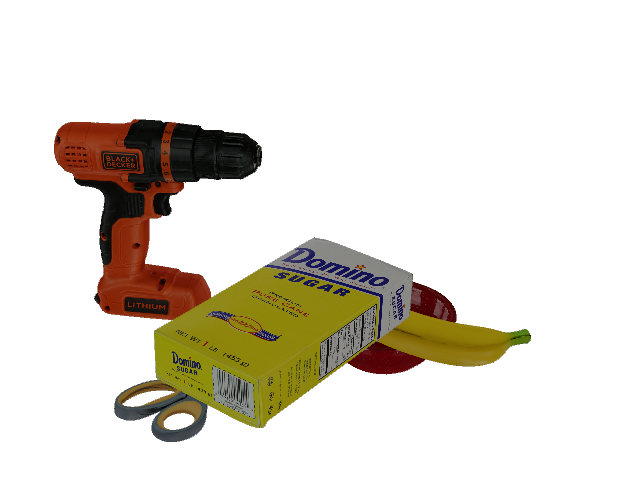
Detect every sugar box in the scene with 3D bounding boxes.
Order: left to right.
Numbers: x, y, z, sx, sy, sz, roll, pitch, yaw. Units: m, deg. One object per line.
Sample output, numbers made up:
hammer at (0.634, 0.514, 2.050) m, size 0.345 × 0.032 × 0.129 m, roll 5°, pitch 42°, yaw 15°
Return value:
sugar box at (-0.021, 0.057, 0.741) m, size 0.093 × 0.048 × 0.175 m, roll 21°, pitch 36°, yaw 31°

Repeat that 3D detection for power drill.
power drill at (-0.141, -0.019, 0.966) m, size 0.184 × 0.188 × 0.057 m, roll 5°, pitch 28°, yaw 10°

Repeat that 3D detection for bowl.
bowl at (0.070, 0.102, 1.195) m, size 0.162 × 0.055 × 0.162 m, roll 0°, pitch 27°, yaw 0°

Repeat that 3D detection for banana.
banana at (0.078, 0.074, 0.928) m, size 0.198 × 0.037 × 0.069 m, roll 16°, pitch 14°, yaw 26°

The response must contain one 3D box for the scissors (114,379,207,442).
scissors at (-0.098, 0.147, 1.035) m, size 0.201 × 0.016 × 0.096 m, roll -12°, pitch 32°, yaw -28°
